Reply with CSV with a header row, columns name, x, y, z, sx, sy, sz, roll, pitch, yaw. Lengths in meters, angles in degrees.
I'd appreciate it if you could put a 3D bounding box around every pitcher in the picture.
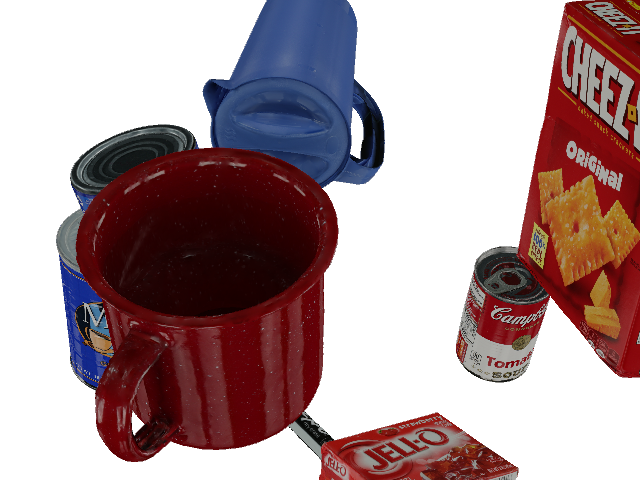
name,x,y,z,sx,sy,sz,roll,pitch,yaw
pitcher,-0.016,-0.159,1.081,0.145,0.149,0.242,-9,37,15

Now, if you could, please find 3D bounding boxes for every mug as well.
name,x,y,z,sx,sy,sz,roll,pitch,yaw
mug,-0.044,0.033,0.397,0.093,0.081,0.117,16,46,17

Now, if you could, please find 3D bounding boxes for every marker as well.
name,x,y,z,sx,sy,sz,roll,pitch,yaw
marker,-0.009,0.149,0.831,0.020,0.020,0.121,0,26,-39

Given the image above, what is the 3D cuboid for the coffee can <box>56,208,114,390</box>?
name,x,y,z,sx,sy,sz,roll,pitch,yaw
coffee can,-0.172,0.050,0.932,0.103,0.140,0.103,3,38,-2

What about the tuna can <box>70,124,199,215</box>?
name,x,y,z,sx,sy,sz,roll,pitch,yaw
tuna can,-0.116,-0.041,0.688,0.086,0.034,0.086,-11,32,7

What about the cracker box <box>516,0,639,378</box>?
name,x,y,z,sx,sy,sz,roll,pitch,yaw
cracker box,0.212,-0.038,0.739,0.072,0.214,0.164,-7,34,-15

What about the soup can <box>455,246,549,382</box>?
name,x,y,z,sx,sy,sz,roll,pitch,yaw
soup can,0.157,0.065,0.922,0.068,0.102,0.068,3,41,-3

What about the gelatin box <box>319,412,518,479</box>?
name,x,y,z,sx,sy,sz,roll,pitch,yaw
gelatin box,0.055,0.133,0.607,0.089,0.030,0.073,-7,22,-33
